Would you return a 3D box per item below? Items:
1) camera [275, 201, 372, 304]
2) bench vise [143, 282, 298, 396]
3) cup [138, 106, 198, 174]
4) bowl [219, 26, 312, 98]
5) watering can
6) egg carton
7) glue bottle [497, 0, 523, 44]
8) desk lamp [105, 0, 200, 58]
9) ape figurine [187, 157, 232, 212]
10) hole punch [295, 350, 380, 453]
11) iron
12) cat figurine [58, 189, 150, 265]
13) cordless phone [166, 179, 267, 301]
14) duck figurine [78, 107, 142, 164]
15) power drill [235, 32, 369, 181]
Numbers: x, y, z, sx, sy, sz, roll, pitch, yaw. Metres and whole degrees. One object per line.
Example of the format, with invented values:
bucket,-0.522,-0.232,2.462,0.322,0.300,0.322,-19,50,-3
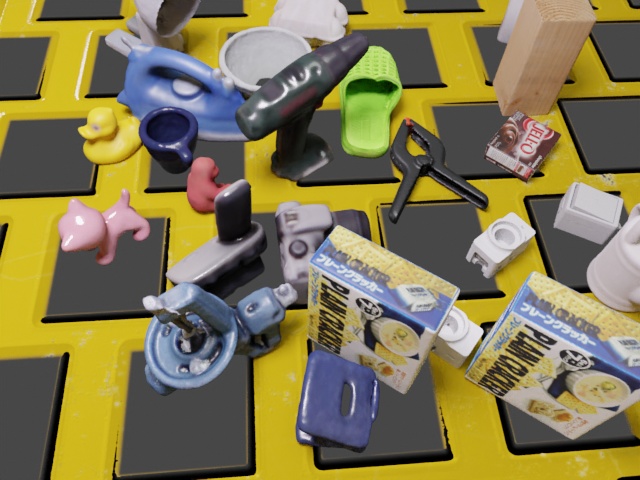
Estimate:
camera,0.008,0.003,0.831,0.137,0.101,0.143,-8,58,-7
bench vise,-0.133,0.089,0.700,0.121,0.220,0.208,38,64,20
cup,-0.228,-0.143,0.917,0.092,0.095,0.117,-29,63,-19
bowl,-0.095,-0.306,1.037,0.167,0.075,0.167,1,58,-2
watering can,0.458,0.021,0.783,0.101,0.194,0.172,-11,59,-9
egg carton,-0.021,-0.427,1.120,0.150,0.069,0.107,10,58,4
glue bottle,0.386,-0.469,1.102,0.037,0.173,0.078,15,58,8
desk lamp,-0.306,-0.413,1.014,0.203,0.213,0.118,30,61,16
ape figurine,-0.175,-0.091,0.888,0.076,0.092,0.077,-33,64,-20
hole punch,0.024,0.200,0.713,0.101,0.091,0.108,8,58,3
iron,-0.215,-0.257,0.962,0.258,0.141,0.119,17,59,8
cat figurine,-0.319,-0.024,0.825,0.067,0.118,0.128,38,64,20
cordless phone,-0.145,-0.002,0.778,0.094,0.185,0.148,41,65,21
duck figurine,-0.346,-0.183,0.942,0.105,0.086,0.077,-31,64,-20
power drill,-0.023,-0.198,0.893,0.230,0.208,0.075,-34,65,-21
